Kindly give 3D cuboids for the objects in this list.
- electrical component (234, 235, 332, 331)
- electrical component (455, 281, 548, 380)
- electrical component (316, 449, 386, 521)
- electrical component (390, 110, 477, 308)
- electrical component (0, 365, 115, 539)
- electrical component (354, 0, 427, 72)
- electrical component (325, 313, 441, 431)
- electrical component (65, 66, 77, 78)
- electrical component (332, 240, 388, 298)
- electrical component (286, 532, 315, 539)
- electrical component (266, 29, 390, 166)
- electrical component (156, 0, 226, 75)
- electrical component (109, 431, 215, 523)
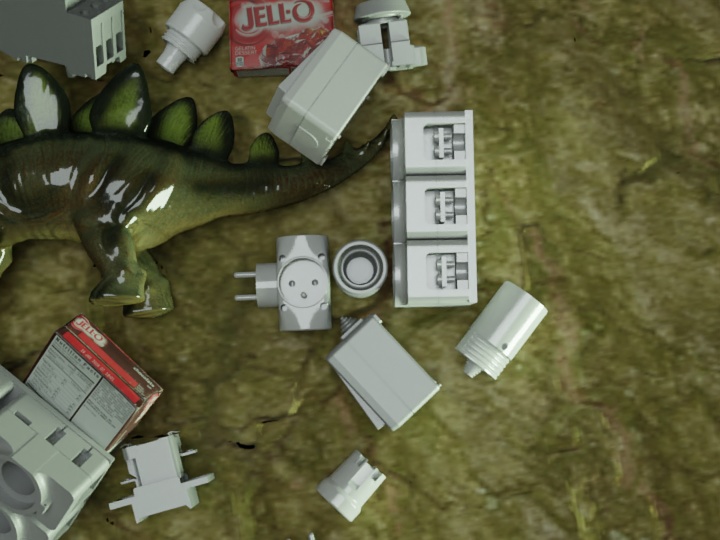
[{"bbox_3d":[-0.064,0.012,0.886,0.079,0.044,0.077,-2,86,-1],"label":"electrical component"},{"bbox_3d":[0.113,0.054,0.885,0.043,0.043,0.081,37,87,2],"label":"electrical component"},{"bbox_3d":[-0.007,0.175,0.878,0.040,0.040,0.046,43,81,3],"label":"electrical component"},{"bbox_3d":[0.057,-0.046,0.869,0.062,0.089,0.150,-1,86,0],"label":"electrical component"},{"bbox_3d":[-0.300,0.135,0.842,0.186,0.060,0.105,39,124,2],"label":"electrical component"},{"bbox_3d":[0.020,-0.196,0.902,0.066,0.048,0.055,-7,94,-1],"label":"electrical component"},{"bbox_3d":[0.011,0.080,0.873,0.061,0.061,0.096,-43,87,-3],"label":"electrical component"},{"bbox_3d":[-0.247,-0.205,0.888,0.064,0.042,0.081,8,124,21],"label":"electrical component"},{"bbox_3d":[0.000,0.000,0.882,0.045,0.055,0.045,0,86,0],"label":"electrical component"},{"bbox_3d":[-0.040,0.250,0.866,0.138,0.052,0.073,-15,86,-1],"label":"electrical component"},{"bbox_3d":[-0.025,-0.144,0.854,0.061,0.061,0.096,35,67,-4],"label":"electrical component"},{"bbox_3d":[-0.145,-0.193,0.901,0.043,0.043,0.062,36,88,2],"label":"electrical component"},{"bbox_3d":[-0.164,0.167,0.877,0.081,0.042,0.063,-16,83,-2],"label":"electrical component"}]
